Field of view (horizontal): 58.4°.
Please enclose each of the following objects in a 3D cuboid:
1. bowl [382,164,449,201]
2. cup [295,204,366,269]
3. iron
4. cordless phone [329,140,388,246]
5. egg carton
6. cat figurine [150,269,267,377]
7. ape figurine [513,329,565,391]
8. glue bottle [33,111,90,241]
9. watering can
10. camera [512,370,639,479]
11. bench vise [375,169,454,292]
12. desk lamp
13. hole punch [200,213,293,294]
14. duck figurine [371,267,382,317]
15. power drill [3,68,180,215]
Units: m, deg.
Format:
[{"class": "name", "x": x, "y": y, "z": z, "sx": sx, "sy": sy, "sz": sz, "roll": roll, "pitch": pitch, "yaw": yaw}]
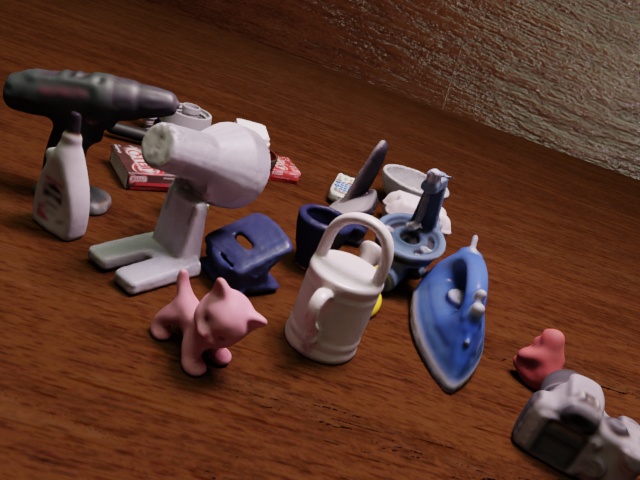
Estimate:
[{"class": "bowl", "x": 0.215, "y": -0.112, "z": 1.357, "sx": 0.167, "sy": 0.075, "sz": 0.167, "roll": 17, "pitch": 25, "yaw": -8}, {"class": "cup", "x": 0.009, "y": 0.003, "z": 0.935, "sx": 0.118, "sy": 0.095, "sz": 0.091, "roll": 12, "pitch": 26, "yaw": -19}, {"class": "iron", "x": 0.213, "y": 0.096, "z": 0.850, "sx": 0.118, "sy": 0.141, "sz": 0.258, "roll": 20, "pitch": 25, "yaw": -1}, {"class": "cordless phone", "x": 0.074, "y": -0.097, "z": 1.084, "sx": 0.094, "sy": 0.185, "sz": 0.147, "roll": 21, "pitch": 25, "yaw": 1}, {"class": "egg carton", "x": 0.205, "y": -0.049, "z": 1.226, "sx": 0.150, "sy": 0.069, "sz": 0.107, "roll": 17, "pitch": 25, "yaw": -8}, {"class": "cat figurine", "x": -0.124, "y": 0.083, "z": 0.641, "sx": 0.127, "sy": 0.118, "sz": 0.067, "roll": 35, "pitch": 28, "yaw": 29}, {"class": "ape figurine", "x": 0.332, "y": 0.171, "z": 0.849, "sx": 0.078, "sy": 0.092, "sz": 0.076, "roll": 17, "pitch": 25, "yaw": -7}, {"class": "glue bottle", "x": -0.336, "y": -0.089, "z": 0.758, "sx": 0.078, "sy": 0.173, "sz": 0.037, "roll": 28, "pitch": 25, "yaw": 15}, {"class": "watering can", "x": 0.031, "y": 0.050, "z": 0.737, "sx": 0.101, "sy": 0.194, "sz": 0.173, "roll": 19, "pitch": 25, "yaw": -3}, {"class": "camera", "x": 0.335, "y": 0.224, "z": 0.732, "sx": 0.143, "sy": 0.101, "sz": 0.137, "roll": 27, "pitch": 25, "yaw": 13}, {"class": "bench vise", "x": 0.164, "y": -0.033, "z": 0.981, "sx": 0.121, "sy": 0.220, "sz": 0.207, "roll": 23, "pitch": 25, "yaw": 5}, {"class": "desk lamp", "x": -0.179, "y": -0.057, "z": 0.768, "sx": 0.117, "sy": 0.213, "sz": 0.204, "roll": 32, "pitch": 27, "yaw": 24}, {"class": "hole punch", "x": -0.106, "y": 0.019, "z": 0.818, "sx": 0.101, "sy": 0.091, "sz": 0.108, "roll": -4, "pitch": 34, "yaw": -42}, {"class": "duck figurine", "x": 0.067, "y": 0.061, "z": 0.873, "sx": 0.077, "sy": 0.086, "sz": 0.104, "roll": 21, "pitch": 25, "yaw": 0}, {"class": "power drill", "x": -0.338, "y": -0.148, "z": 0.835, "sx": 0.230, "sy": 0.208, "sz": 0.075, "roll": 14, "pitch": 25, "yaw": -14}]
